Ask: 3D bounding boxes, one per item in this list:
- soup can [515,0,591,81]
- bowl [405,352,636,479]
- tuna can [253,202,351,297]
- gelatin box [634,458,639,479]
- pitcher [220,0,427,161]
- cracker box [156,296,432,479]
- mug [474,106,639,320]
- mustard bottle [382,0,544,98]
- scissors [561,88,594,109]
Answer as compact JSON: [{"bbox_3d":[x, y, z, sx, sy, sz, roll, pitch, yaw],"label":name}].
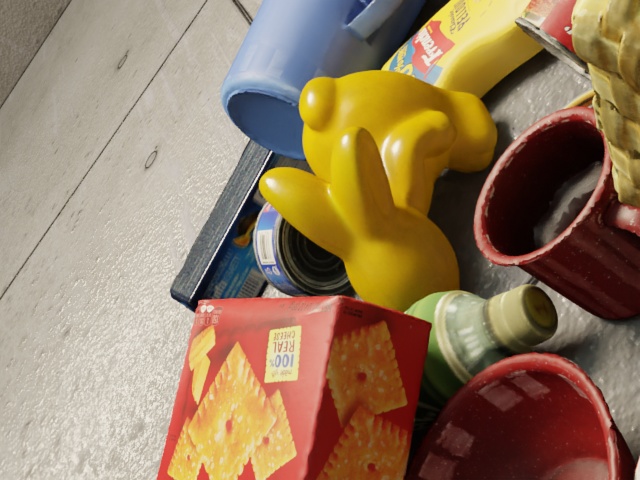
[{"bbox_3d":[0.180,-0.158,0.667,0.102,0.068,0.068,-52,27,11],"label":"soup can"},{"bbox_3d":[0.099,0.137,0.504,0.162,0.055,0.162,-48,28,35],"label":"bowl"},{"bbox_3d":[-0.005,0.001,0.803,0.034,0.086,0.086,-4,59,58],"label":"tuna can"},{"bbox_3d":[0.157,0.119,0.400,0.089,0.073,0.030,-74,-14,-49],"label":"gelatin box"},{"bbox_3d":[0.020,-0.191,0.878,0.149,0.145,0.242,76,-144,-61],"label":"pitcher"},{"bbox_3d":[-0.031,0.139,0.587,0.164,0.072,0.213,-5,70,57],"label":"cracker box"},{"bbox_3d":[0.147,-0.008,0.551,0.093,0.081,0.117,-61,26,-5],"label":"mug"},{"bbox_3d":[0.098,-0.134,0.795,0.192,0.058,0.096,-40,34,34],"label":"mustard bottle"},{"bbox_3d":[0.202,-0.078,0.604,0.202,0.016,0.096,-26,43,48],"label":"scissors"}]
